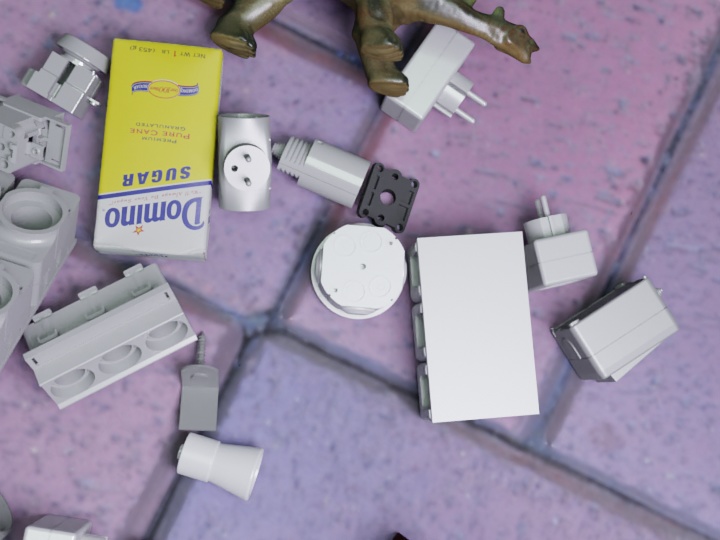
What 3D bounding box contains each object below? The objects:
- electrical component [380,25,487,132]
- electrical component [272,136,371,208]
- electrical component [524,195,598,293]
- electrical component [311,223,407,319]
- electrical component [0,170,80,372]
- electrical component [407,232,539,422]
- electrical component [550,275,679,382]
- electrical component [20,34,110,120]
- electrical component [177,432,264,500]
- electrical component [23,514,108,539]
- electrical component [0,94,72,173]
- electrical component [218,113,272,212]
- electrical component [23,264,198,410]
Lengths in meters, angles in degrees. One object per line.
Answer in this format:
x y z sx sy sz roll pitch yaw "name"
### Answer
0.073 -0.156 0.927 0.076 0.047 0.083 35 82 -1 "electrical component"
-0.036 -0.088 0.911 0.081 0.043 0.043 23 82 -2 "electrical component"
0.162 -0.025 0.912 0.047 0.065 0.076 -12 85 -7 "electrical component"
0.000 0.000 0.900 0.080 0.051 0.080 1 83 -6 "electrical component"
-0.295 -0.003 0.811 0.105 0.060 0.186 18 40 -3 "electrical component"
0.092 0.048 0.899 0.089 0.061 0.150 -4 84 -6 "electrical component"
0.223 0.050 0.912 0.096 0.061 0.061 -32 88 -8 "electrical component"
-0.241 -0.163 0.898 0.066 0.048 0.055 31 89 -2 "electrical component"
-0.116 0.157 0.876 0.065 0.044 0.044 17 82 1 "electrical component"
-0.219 0.223 0.836 0.076 0.083 0.047 10 83 -5 "electrical component"
-0.278 -0.109 0.868 0.081 0.064 0.042 22 116 13 "electrical component"
-0.093 -0.086 0.876 0.043 0.079 0.077 -1 104 -9 "electrical component"
-0.202 0.050 0.864 0.121 0.078 0.063 -27 58 -8 "electrical component"
